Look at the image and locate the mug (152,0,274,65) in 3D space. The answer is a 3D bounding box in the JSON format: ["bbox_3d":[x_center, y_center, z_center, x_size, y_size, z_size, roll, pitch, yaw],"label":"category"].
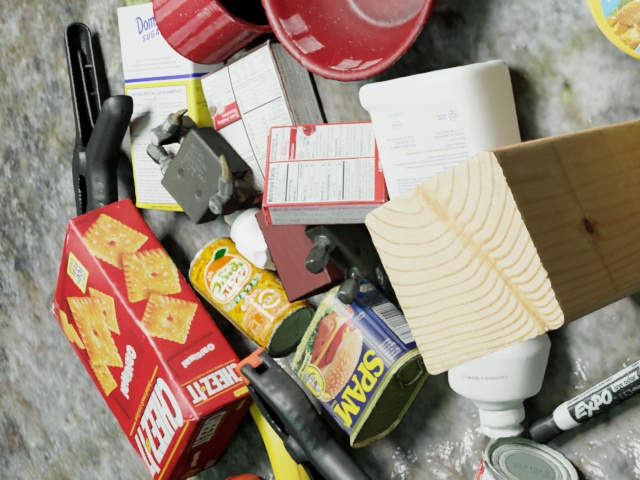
[{"bbox_3d":[-0.075,-0.197,0.825,0.082,0.093,0.117,-24,54,48],"label":"mug"}]

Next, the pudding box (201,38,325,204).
[{"bbox_3d":[-0.041,-0.093,0.846,0.090,0.039,0.113,-18,90,43],"label":"pudding box"}]

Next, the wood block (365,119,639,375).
[{"bbox_3d":[0.135,-0.005,0.587,0.090,0.205,0.091,-29,80,43],"label":"wood block"}]

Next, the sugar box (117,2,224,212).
[{"bbox_3d":[-0.122,-0.114,0.911,0.094,0.048,0.176,5,100,42],"label":"sugar box"}]

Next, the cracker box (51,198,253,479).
[{"bbox_3d":[-0.157,0.097,0.952,0.214,0.072,0.164,54,146,20],"label":"cracker box"}]

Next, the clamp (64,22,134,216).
[{"bbox_3d":[-0.210,-0.086,0.989,0.165,0.036,0.210,-120,32,-42],"label":"clamp"}]

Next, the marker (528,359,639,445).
[{"bbox_3d":[0.181,0.105,0.700,0.121,0.020,0.020,-42,72,40],"label":"marker"}]

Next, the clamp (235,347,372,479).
[{"bbox_3d":[-0.007,0.165,0.842,0.171,0.039,0.120,53,154,14],"label":"clamp"}]

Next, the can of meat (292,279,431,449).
[{"bbox_3d":[0.032,0.092,0.811,0.084,0.057,0.102,46,127,28],"label":"can of meat"}]

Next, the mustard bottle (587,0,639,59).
[{"bbox_3d":[0.206,-0.139,0.590,0.192,0.058,0.096,44,131,26],"label":"mustard bottle"}]

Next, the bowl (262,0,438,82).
[{"bbox_3d":[0.031,-0.193,0.741,0.162,0.055,0.162,12,108,40],"label":"bowl"}]

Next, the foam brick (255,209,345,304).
[{"bbox_3d":[-0.005,0.001,0.825,0.051,0.052,0.078,-27,81,43],"label":"foam brick"}]

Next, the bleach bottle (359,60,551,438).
[{"bbox_3d":[0.098,0.010,0.726,0.103,0.067,0.251,-4,100,43],"label":"bleach bottle"}]

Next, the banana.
[{"bbox_3d":[-0.026,0.204,0.909,0.070,0.037,0.198,-23,82,64],"label":"banana"}]

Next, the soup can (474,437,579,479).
[{"bbox_3d":[0.132,0.196,0.736,0.069,0.068,0.102,30,119,34],"label":"soup can"}]

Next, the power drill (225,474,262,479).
[{"bbox_3d":[-0.099,0.311,0.988,0.188,0.057,0.184,-15,87,41],"label":"power drill"}]

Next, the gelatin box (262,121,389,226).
[{"bbox_3d":[0.005,-0.047,0.768,0.089,0.030,0.073,-2,57,7],"label":"gelatin box"}]
